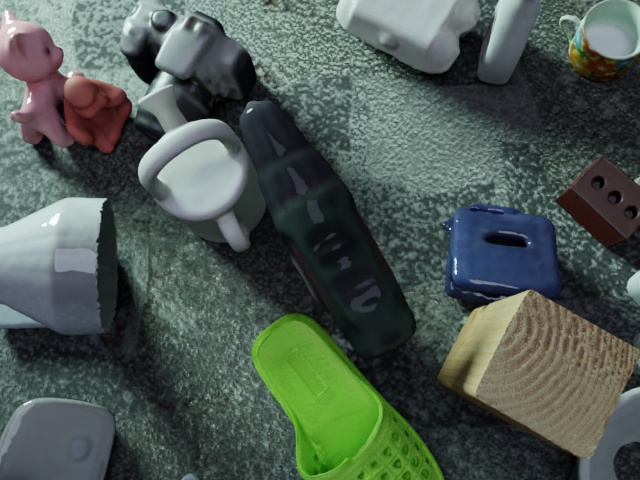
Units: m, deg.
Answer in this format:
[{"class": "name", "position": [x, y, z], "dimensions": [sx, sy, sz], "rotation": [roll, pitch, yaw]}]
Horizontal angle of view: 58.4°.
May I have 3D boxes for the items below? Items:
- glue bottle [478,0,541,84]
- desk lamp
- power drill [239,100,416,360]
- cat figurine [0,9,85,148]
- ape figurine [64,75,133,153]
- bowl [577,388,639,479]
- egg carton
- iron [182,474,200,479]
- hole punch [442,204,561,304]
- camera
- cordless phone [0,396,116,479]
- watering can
[{"class": "glue bottle", "position": [0.198, -0.230, 0.583], "dimensions": [0.037, 0.173, 0.078], "rotation": [9, 80, 5]}, {"class": "desk lamp", "position": [-0.266, 0.034, 0.537], "dimensions": [0.203, 0.213, 0.118], "rotation": [-3, 79, 3]}, {"class": "power drill", "position": [0.005, 0.002, 0.532], "dimensions": [0.075, 0.208, 0.229], "rotation": [-31, 79, -3]}, {"class": "cat figurine", "position": [-0.317, -0.180, 0.629], "dimensions": [0.067, 0.118, 0.128], "rotation": [1, 79, 4]}, {"class": "ape figurine", "position": [-0.252, -0.149, 0.633], "dimensions": [0.078, 0.092, 0.076], "rotation": [-27, 79, -2]}, {"class": "bowl", "position": [0.317, 0.220, 0.542], "dimensions": [0.167, 0.075, 0.167], "rotation": [-1, 79, 3]}, {"class": "egg carton", "position": [0.098, -0.256, 0.646], "dimensions": [0.150, 0.069, 0.107], "rotation": [29, 82, 8]}, {"class": "iron", "position": [-0.130, 0.356, 0.506], "dimensions": [0.118, 0.141, 0.258], "rotation": [-6, 79, 2]}, {"class": "hole punch", "position": [0.181, 0.013, 0.580], "dimensions": [0.108, 0.091, 0.101], "rotation": [7, 80, 4]}, {"class": "camera", "position": [-0.163, -0.179, 0.629], "dimensions": [0.143, 0.101, 0.137], "rotation": [26, 82, 8]}, {"class": "cordless phone", "position": [-0.271, 0.220, 0.517], "dimensions": [0.094, 0.185, 0.148], "rotation": [11, 80, 5]}, {"class": "watering can", "position": [-0.121, -0.069, 0.559], "dimensions": [0.172, 0.194, 0.101], "rotation": [37, 83, 9]}]
